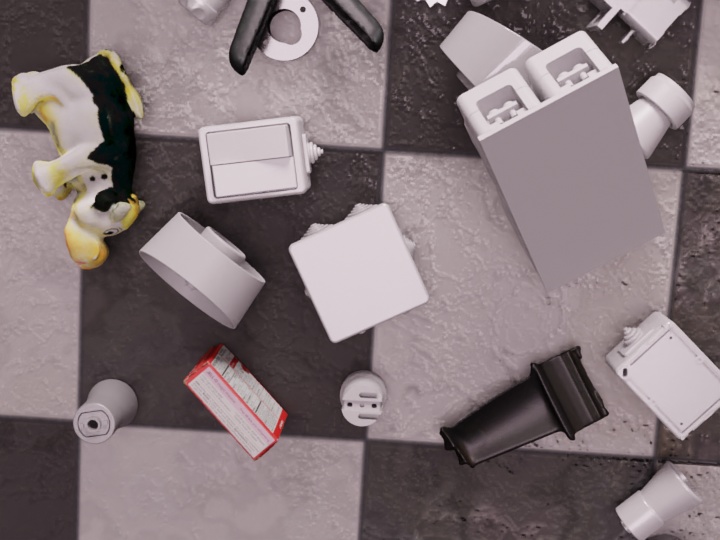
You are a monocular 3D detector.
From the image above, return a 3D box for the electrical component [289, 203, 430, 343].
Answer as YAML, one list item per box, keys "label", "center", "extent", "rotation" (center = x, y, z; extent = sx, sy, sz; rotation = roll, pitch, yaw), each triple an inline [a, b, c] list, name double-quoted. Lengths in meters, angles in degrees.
- label: "electrical component"
  center: [0.000, 0.000, 0.886]
  extent: [0.100, 0.048, 0.099]
  rotation: [-24, 97, 5]

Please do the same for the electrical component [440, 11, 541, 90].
- label: "electrical component"
  center: [0.112, -0.159, 0.836]
  extent: [0.064, 0.099, 0.099]
  rotation: [-43, 95, 13]

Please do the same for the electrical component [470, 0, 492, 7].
- label: "electrical component"
  center: [0.114, -0.263, 0.841]
  extent: [0.100, 0.048, 0.099]
  rotation: [-24, 95, -1]

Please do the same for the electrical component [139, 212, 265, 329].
- label: "electrical component"
  center: [-0.127, 0.002, 0.867]
  extent: [0.099, 0.099, 0.064]
  rotation: [39, 91, -4]

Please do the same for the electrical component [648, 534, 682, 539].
- label: "electrical component"
  center: [0.265, 0.258, 0.917]
  extent: [0.055, 0.047, 0.055]
  rotation: [0, 98, 1]

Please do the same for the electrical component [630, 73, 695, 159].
- label: "electrical component"
  center: [0.234, -0.124, 0.864]
  extent: [0.045, 0.045, 0.055]
  rotation: [43, 96, -5]

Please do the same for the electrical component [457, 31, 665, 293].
- label: "electrical component"
  center: [0.155, -0.079, 0.818]
  extent: [0.105, 0.060, 0.186]
  rotation: [-28, 137, 5]

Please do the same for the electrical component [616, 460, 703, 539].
- label: "electrical component"
  center: [0.251, 0.199, 0.913]
  extent: [0.065, 0.044, 0.044]
  rotation: [-41, 95, 11]

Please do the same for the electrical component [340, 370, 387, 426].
- label: "electrical component"
  center: [0.002, 0.108, 0.903]
  extent: [0.040, 0.046, 0.040]
  rotation: [0, 97, 2]

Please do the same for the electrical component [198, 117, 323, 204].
- label: "electrical component"
  center: [-0.078, -0.090, 0.869]
  extent: [0.096, 0.061, 0.061]
  rotation: [-6, 98, 2]

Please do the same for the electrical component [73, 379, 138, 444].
- label: "electrical component"
  center: [-0.215, 0.120, 0.900]
  extent: [0.044, 0.065, 0.044]
  rotation: [0, 98, 1]

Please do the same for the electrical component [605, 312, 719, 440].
- label: "electrical component"
  center: [0.249, 0.080, 0.885]
  extent: [0.062, 0.061, 0.096]
  rotation: [-44, 95, 7]

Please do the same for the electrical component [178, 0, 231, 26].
- label: "electrical component"
  center: [-0.116, -0.229, 0.863]
  extent: [0.035, 0.035, 0.061]
  rotation: [40, 95, -4]

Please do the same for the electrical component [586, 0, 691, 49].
- label: "electrical component"
  center: [0.222, -0.214, 0.853]
  extent: [0.064, 0.042, 0.081]
  rotation: [40, 98, -8]
